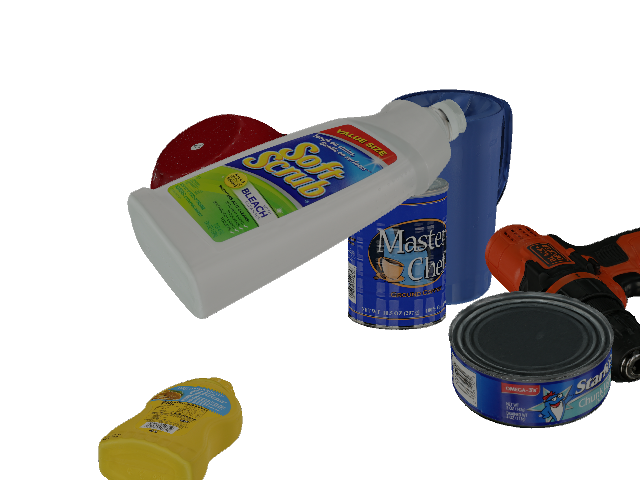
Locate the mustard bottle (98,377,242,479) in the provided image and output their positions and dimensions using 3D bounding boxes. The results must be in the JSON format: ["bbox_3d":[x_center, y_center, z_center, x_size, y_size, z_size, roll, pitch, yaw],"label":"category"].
[{"bbox_3d":[-0.130,0.179,1.037,0.096,0.058,0.191,7,17,17],"label":"mustard bottle"}]

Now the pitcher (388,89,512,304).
[{"bbox_3d":[0.158,-0.054,1.276,0.149,0.243,0.145,-1,24,5],"label":"pitcher"}]

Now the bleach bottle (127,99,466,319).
[{"bbox_3d":[-0.005,-0.043,0.772,0.250,0.068,0.103,-29,55,-20],"label":"bleach bottle"}]

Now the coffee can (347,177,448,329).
[{"bbox_3d":[0.078,0.009,1.088,0.103,0.140,0.103,-1,14,0],"label":"coffee can"}]

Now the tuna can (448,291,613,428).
[{"bbox_3d":[0.112,0.063,0.572,0.086,0.034,0.086,-5,27,2],"label":"tuna can"}]

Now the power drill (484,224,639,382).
[{"bbox_3d":[0.231,0.028,0.745,0.187,0.057,0.184,-9,28,-15],"label":"power drill"}]

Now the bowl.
[{"bbox_3d":[-0.101,-0.069,1.000,0.162,0.055,0.162,-21,33,15],"label":"bowl"}]
